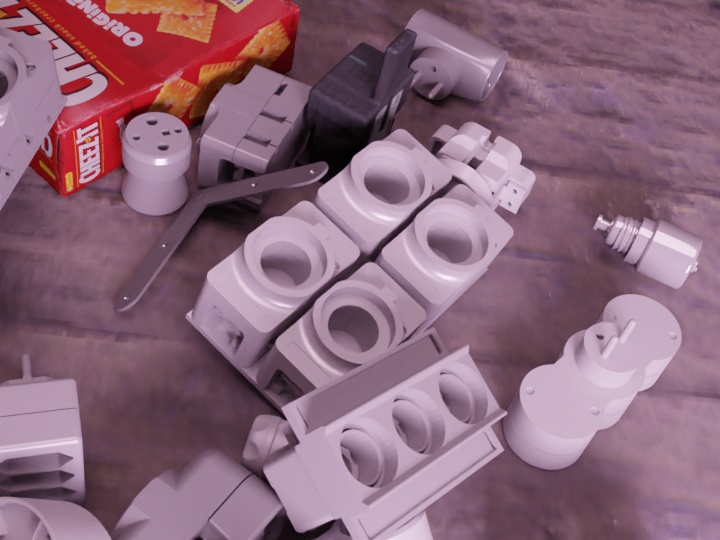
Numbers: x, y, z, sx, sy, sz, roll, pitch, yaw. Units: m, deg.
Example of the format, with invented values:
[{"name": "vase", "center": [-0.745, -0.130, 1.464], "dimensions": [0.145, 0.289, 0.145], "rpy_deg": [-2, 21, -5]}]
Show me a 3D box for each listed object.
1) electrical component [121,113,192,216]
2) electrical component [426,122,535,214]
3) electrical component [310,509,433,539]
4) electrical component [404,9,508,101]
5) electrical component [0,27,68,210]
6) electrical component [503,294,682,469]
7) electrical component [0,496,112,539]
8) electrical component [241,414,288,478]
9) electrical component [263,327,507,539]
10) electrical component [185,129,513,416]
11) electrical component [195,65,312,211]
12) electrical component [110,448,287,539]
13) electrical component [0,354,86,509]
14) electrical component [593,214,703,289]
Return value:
[{"name": "electrical component", "center": [-0.135, -0.070, 0.710], "dimensions": [0.045, 0.055, 0.045], "rpy_deg": [6, 50, -8]}, {"name": "electrical component", "center": [0.075, -0.061, 0.750], "dimensions": [0.078, 0.058, 0.057], "rpy_deg": [31, 49, 13]}, {"name": "electrical component", "center": [-0.012, 0.177, 0.536], "dimensions": [0.138, 0.052, 0.073], "rpy_deg": [-24, 103, -40]}, {"name": "electrical component", "center": [0.064, -0.158, 0.835], "dimensions": [0.077, 0.043, 0.079], "rpy_deg": [30, 51, 12]}, {"name": "electrical component", "center": [-0.259, -0.064, 0.606], "dimensions": [0.105, 0.060, 0.186], "rpy_deg": [18, 59, 4]}, {"name": "electrical component", "center": [0.149, 0.057, 0.658], "dimensions": [0.052, 0.073, 0.138], "rpy_deg": [41, 54, 20]}, {"name": "electrical component", "center": [-0.158, 0.154, 0.492], "dimensions": [0.064, 0.099, 0.099], "rpy_deg": [14, 34, -56]}, {"name": "electrical component", "center": [-0.034, 0.105, 0.604], "dimensions": [0.061, 0.035, 0.035], "rpy_deg": [18, 50, -1]}, {"name": "electrical component", "center": [0.013, 0.089, 0.567], "dimensions": [0.121, 0.063, 0.078], "rpy_deg": [-23, 81, -47]}, {"name": "electrical component", "center": [0.000, 0.000, 0.667], "dimensions": [0.105, 0.060, 0.186], "rpy_deg": [44, 54, 8]}, {"name": "electrical component", "center": [-0.075, -0.094, 0.747], "dimensions": [0.056, 0.050, 0.089], "rpy_deg": [23, 50, 6]}, {"name": "electrical component", "center": [-0.089, 0.141, 0.549], "dimensions": [0.059, 0.053, 0.095], "rpy_deg": [33, 52, 14]}, {"name": "electrical component", "center": [-0.171, 0.080, 0.560], "dimensions": [0.047, 0.083, 0.075], "rpy_deg": [-5, 53, -16]}, {"name": "electrical component", "center": [0.202, -0.018, 0.753], "dimensions": [0.078, 0.040, 0.040], "rpy_deg": [25, 50, 8]}]
